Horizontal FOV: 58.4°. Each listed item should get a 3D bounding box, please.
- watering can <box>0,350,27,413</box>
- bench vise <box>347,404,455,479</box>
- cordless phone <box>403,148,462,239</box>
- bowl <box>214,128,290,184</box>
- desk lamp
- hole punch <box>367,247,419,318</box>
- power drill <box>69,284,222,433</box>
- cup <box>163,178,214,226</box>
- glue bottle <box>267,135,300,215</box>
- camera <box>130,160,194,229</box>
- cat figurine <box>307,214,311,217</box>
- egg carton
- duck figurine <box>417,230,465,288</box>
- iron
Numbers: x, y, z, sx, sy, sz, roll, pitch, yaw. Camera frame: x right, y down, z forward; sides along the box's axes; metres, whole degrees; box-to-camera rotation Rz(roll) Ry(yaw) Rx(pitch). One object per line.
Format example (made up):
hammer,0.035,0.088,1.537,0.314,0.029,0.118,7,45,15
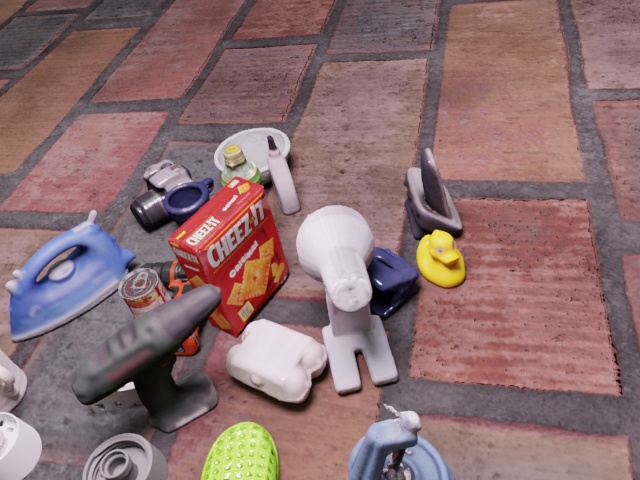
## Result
watering can,-0.561,0.194,0.893,0.173,0.194,0.101,-10,44,3
bench vise,0.060,0.282,0.649,0.208,0.220,0.121,-31,47,-17
cordless phone,0.199,-0.105,1.029,0.094,0.185,0.147,-12,44,0
bowl,-0.140,-0.169,1.246,0.167,0.075,0.167,-6,45,6
desk lamp,0.043,0.082,0.856,0.118,0.214,0.203,-14,44,-2
hole punch,0.101,0.055,0.959,0.101,0.091,0.108,-38,50,-23
power drill,-0.222,0.179,0.822,0.230,0.209,0.075,-28,46,-15
cup,-0.248,-0.063,1.150,0.091,0.095,0.118,22,54,30
glue bottle,-0.080,-0.134,1.129,0.037,0.173,0.078,-23,45,-10
camera,-0.335,-0.097,1.200,0.137,0.101,0.142,-37,49,-23
cat figurine,0.009,0.004,1.011,0.067,0.118,0.127,-25,46,-12
egg carton,-0.068,0.186,0.881,0.150,0.069,0.107,16,51,26
duck figurine,0.205,0.019,0.975,0.077,0.086,0.104,-22,45,-10
iron,-0.477,0.061,1.044,0.118,0.142,0.259,28,57,34
